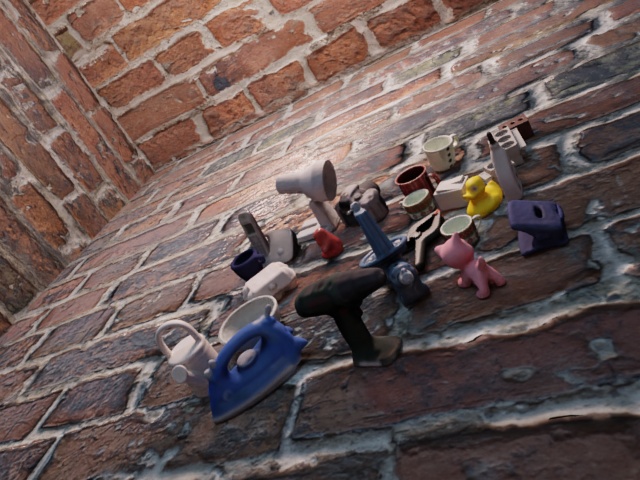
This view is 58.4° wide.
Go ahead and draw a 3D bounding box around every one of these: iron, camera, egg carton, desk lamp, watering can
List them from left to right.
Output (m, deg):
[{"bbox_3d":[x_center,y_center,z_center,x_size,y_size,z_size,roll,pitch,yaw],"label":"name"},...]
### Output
[{"bbox_3d":[-0.298,0.266,1.314,0.101,0.194,0.172,-37,25,-10],"label":"watering can"},{"bbox_3d":[-0.160,0.261,1.223,0.258,0.142,0.118,-40,25,-15],"label":"iron"},{"bbox_3d":[-0.135,0.124,1.535,0.150,0.069,0.107,-38,25,-12],"label":"egg carton"},{"bbox_3d":[-0.023,-0.119,1.682,0.202,0.214,0.118,-18,28,29],"label":"desk lamp"},{"bbox_3d":[0.126,-0.120,1.641,0.142,0.101,0.137,-6,35,44],"label":"camera"}]

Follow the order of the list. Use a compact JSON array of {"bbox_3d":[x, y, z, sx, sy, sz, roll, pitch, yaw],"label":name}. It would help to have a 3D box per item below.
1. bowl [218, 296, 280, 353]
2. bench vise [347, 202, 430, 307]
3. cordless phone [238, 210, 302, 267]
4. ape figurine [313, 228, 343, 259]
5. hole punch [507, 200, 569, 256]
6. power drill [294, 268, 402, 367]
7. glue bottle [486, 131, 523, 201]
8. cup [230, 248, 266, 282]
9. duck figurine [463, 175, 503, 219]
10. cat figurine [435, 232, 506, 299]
[{"bbox_3d":[-0.158,0.216,1.385,0.167,0.075,0.167,-26,25,14],"label":"bowl"},{"bbox_3d":[0.147,0.018,1.213,0.122,0.220,0.206,-41,26,-17],"label":"bench vise"},{"bbox_3d":[-0.153,-0.013,1.672,0.147,0.185,0.094,-16,29,32],"label":"cordless phone"},{"bbox_3d":[0.014,0.006,1.551,0.076,0.092,0.078,-22,26,22],"label":"ape figurine"},{"bbox_3d":[0.431,-0.039,1.136,0.101,0.091,0.109,-21,27,25],"label":"hole punch"},{"bbox_3d":[0.068,0.144,1.086,0.228,0.209,0.076,-11,32,39],"label":"power drill"},{"bbox_3d":[0.416,-0.174,1.307,0.037,0.173,0.078,-18,28,29],"label":"glue bottle"},{"bbox_3d":[-0.186,0.083,1.644,0.117,0.095,0.092,-14,31,36],"label":"cup"},{"bbox_3d":[0.376,-0.112,1.345,0.105,0.086,0.077,-42,26,-20],"label":"duck figurine"},{"bbox_3d":[0.288,0.040,1.127,0.067,0.118,0.127,-38,25,-11],"label":"cat figurine"}]
